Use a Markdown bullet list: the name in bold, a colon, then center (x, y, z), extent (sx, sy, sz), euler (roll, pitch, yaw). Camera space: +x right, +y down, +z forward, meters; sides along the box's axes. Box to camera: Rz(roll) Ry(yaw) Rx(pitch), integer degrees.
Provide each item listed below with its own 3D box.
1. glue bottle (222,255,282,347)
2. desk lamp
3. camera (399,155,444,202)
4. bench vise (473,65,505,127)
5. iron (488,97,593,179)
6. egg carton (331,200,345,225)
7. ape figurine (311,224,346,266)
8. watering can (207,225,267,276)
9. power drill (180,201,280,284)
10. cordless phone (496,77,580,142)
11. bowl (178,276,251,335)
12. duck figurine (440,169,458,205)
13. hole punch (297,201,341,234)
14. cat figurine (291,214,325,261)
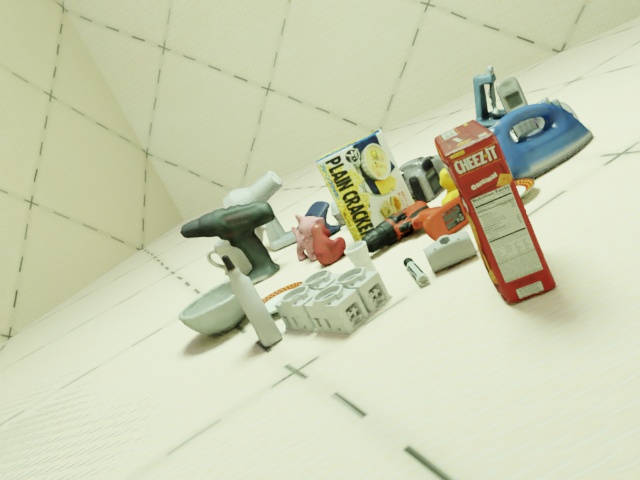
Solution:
- **glue bottle**: center (-0.125, 0.101, 0.995), extent (0.037, 0.173, 0.078), euler (-31, 14, -15)
- **desk lamp**: center (-0.151, -0.081, 1.666), extent (0.203, 0.214, 0.118), euler (-23, 14, 16)
- **camera**: center (0.237, -0.154, 1.435), extent (0.136, 0.101, 0.143), euler (-14, 18, 44)
- **bench vise**: center (0.406, -0.306, 1.426), extent (0.207, 0.220, 0.122), euler (-20, 15, 28)
- **iron**: center (0.445, -0.222, 1.196), extent (0.258, 0.141, 0.118), euler (-30, 13, -11)
- **egg carton**: center (0.086, -0.101, 1.597), extent (0.107, 0.069, 0.150), euler (-24, 13, 13)
- **ape figurine**: center (0.012, 0.005, 1.282), extent (0.076, 0.092, 0.077), euler (-35, 15, -31)
- **watering can**: center (-0.222, 0.005, 1.517), extent (0.173, 0.194, 0.100), euler (-31, 14, -15)
- **power drill**: center (-0.202, 0.010, 1.423), extent (0.229, 0.208, 0.075), euler (-27, 13, 2)
- **cordless phone**: center (0.489, -0.296, 1.299), extent (0.147, 0.185, 0.094), euler (-26, 13, 4)
- **bowl**: center (-0.204, 0.148, 1.191), extent (0.167, 0.075, 0.167), euler (-25, 13, 7)
- **duck figurine**: center (0.284, -0.113, 1.216), extent (0.077, 0.086, 0.104), euler (-23, 14, 17)
- **hole punch**: center (-0.013, -0.045, 1.530), extent (0.101, 0.091, 0.108), euler (-32, 14, -22)
- **cat figurine**: center (-0.029, -0.014, 1.380), extent (0.067, 0.118, 0.127), euler (-34, 15, -27)
